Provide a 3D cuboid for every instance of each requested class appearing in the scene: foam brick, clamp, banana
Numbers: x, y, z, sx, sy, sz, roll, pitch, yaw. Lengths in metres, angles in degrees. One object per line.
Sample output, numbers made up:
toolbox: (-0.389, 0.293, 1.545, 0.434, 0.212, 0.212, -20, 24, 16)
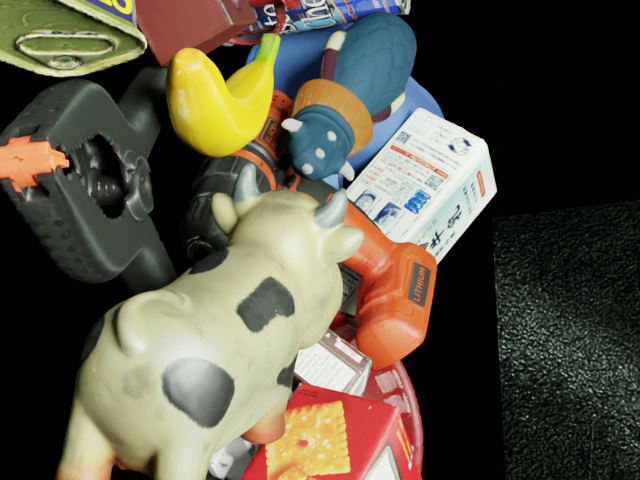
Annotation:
foam brick: (-0.080, -0.145, 0.606, 0.078, 0.051, 0.053, 63, 16, -7)
clamp: (-0.100, -0.015, 0.527, 0.210, 0.036, 0.164, -15, 97, -81)
banana: (-0.058, -0.081, 0.616, 0.197, 0.037, 0.070, -60, 152, -74)

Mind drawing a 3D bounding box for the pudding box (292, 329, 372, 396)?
pudding box: (-0.018, 0.078, 0.650, 0.039, 0.090, 0.113, -49, 167, -23)

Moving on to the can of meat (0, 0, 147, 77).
can of meat: (-0.119, -0.122, 0.430, 0.102, 0.058, 0.084, 14, 66, -61)

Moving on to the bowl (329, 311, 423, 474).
bowl: (0.003, 0.135, 0.768, 0.161, 0.055, 0.162, 20, 60, -41)

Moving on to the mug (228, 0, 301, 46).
mug: (-0.059, -0.179, 0.689, 0.093, 0.081, 0.117, -80, 159, -48)

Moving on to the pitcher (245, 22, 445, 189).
pitcher: (0.023, -0.100, 0.923, 0.149, 0.145, 0.242, 52, 9, 17)

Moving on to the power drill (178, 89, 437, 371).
power drill: (-0.005, 0.001, 0.716, 0.187, 0.057, 0.184, 45, 34, -18)

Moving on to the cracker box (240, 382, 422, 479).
cracker box: (-0.014, 0.209, 0.553, 0.213, 0.072, 0.164, -55, 142, -35)

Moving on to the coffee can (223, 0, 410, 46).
coffee can: (-0.013, -0.203, 0.772, 0.102, 0.140, 0.103, -7, 90, -77)
